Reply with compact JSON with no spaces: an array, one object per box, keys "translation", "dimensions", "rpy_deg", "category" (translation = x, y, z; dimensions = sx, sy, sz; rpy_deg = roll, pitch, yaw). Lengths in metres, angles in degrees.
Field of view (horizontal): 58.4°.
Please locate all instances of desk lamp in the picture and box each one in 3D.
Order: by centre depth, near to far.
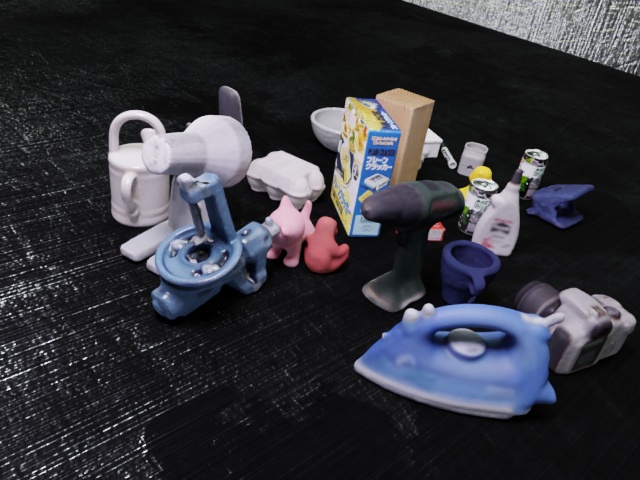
[{"translation":[-0.210,-0.083,0.913],"dimensions":[0.117,0.213,0.204],"rpy_deg":[23,35,21],"category":"desk lamp"}]

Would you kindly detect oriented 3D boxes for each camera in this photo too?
[{"translation":[0.376,0.112,0.866],"dimensions":[0.143,0.101,0.136],"rpy_deg":[-10,37,-27],"category":"camera"}]

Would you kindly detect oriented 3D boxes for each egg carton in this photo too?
[{"translation":[-0.068,-0.122,1.145],"dimensions":[0.150,0.069,0.107],"rpy_deg":[26,36,24],"category":"egg carton"}]

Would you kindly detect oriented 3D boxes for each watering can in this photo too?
[{"translation":[-0.311,-0.133,0.984],"dimensions":[0.101,0.194,0.172],"rpy_deg":[-6,36,-23],"category":"watering can"}]

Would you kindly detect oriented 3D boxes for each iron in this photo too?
[{"translation":[0.182,0.135,0.742],"dimensions":[0.258,0.141,0.118],"rpy_deg":[7,32,-3],"category":"iron"}]

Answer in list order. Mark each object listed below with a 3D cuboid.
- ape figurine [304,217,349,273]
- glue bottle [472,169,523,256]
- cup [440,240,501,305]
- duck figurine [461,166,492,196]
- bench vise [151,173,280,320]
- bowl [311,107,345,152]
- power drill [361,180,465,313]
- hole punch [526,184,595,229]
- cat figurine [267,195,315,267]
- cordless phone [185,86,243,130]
[{"translation":[0.009,0.003,0.949],"dimensions":[0.077,0.092,0.076],"rpy_deg":[28,37,27],"category":"ape figurine"},{"translation":[0.335,-0.052,1.043],"dimensions":[0.078,0.173,0.037],"rpy_deg":[7,32,-3],"category":"glue bottle"},{"translation":[0.230,0.069,0.901],"dimensions":[0.091,0.095,0.117],"rpy_deg":[6,33,-4],"category":"cup"},{"translation":[0.336,-0.114,1.221],"dimensions":[0.077,0.086,0.105],"rpy_deg":[21,34,18],"category":"duck figurine"},{"translation":[-0.149,-0.012,0.813],"dimensions":[0.121,0.220,0.208],"rpy_deg":[21,34,18],"category":"bench vise"},{"translation":[0.055,-0.255,1.379],"dimensions":[0.167,0.075,0.167],"rpy_deg":[7,33,-4],"category":"bowl"},{"translation":[0.130,0.002,0.874],"dimensions":[0.075,0.208,0.230],"rpy_deg":[33,39,32],"category":"power drill"},{"translation":[0.511,-0.088,1.221],"dimensions":[0.109,0.091,0.100],"rpy_deg":[-20,43,-38],"category":"hole punch"},{"translation":[-0.047,-0.022,0.951],"dimensions":[0.067,0.118,0.128],"rpy_deg":[22,35,20],"category":"cat figurine"},{"translation":[-0.210,-0.237,1.179],"dimensions":[0.147,0.185,0.094],"rpy_deg":[27,37,26],"category":"cordless phone"}]
